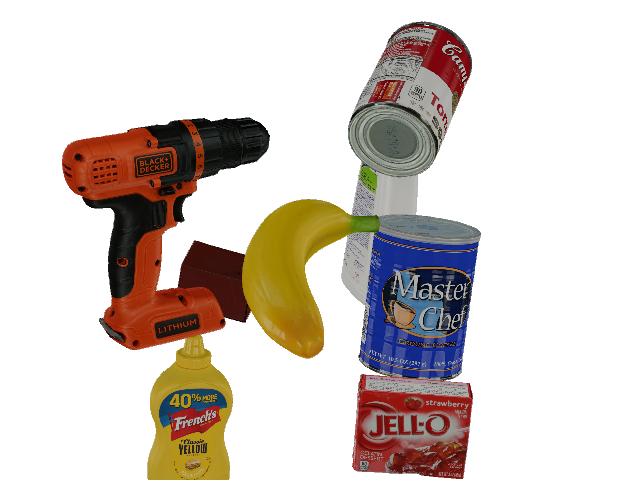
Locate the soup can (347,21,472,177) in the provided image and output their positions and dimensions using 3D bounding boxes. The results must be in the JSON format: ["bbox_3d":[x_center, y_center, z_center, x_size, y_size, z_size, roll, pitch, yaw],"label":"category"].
[{"bbox_3d":[0.066,-0.104,0.780,0.069,0.068,0.102,0,43,27],"label":"soup can"}]

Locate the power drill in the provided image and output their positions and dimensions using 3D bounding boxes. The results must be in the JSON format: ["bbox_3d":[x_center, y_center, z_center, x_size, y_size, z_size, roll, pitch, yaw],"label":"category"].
[{"bbox_3d":[-0.125,-0.010,0.918,0.184,0.188,0.057,-12,21,-28],"label":"power drill"}]

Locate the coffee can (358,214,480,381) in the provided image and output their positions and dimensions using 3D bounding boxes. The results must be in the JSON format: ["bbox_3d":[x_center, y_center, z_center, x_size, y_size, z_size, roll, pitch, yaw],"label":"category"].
[{"bbox_3d":[0.095,0.053,1.034,0.103,0.140,0.103,6,12,-1],"label":"coffee can"}]

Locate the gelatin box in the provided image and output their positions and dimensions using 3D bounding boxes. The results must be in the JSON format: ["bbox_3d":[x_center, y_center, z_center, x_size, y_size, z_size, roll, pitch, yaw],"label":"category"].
[{"bbox_3d":[0.072,0.147,0.839,0.089,0.073,0.030,4,20,2],"label":"gelatin box"}]

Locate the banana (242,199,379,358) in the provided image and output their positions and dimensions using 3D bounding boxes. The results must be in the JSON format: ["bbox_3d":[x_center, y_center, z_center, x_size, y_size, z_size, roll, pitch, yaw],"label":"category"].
[{"bbox_3d":[-0.013,0.012,0.649,0.070,0.037,0.197,4,24,12],"label":"banana"}]

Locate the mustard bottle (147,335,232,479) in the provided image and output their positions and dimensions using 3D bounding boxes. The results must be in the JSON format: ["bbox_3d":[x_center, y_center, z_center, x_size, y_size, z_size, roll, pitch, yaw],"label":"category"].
[{"bbox_3d":[-0.151,0.202,1.249,0.096,0.192,0.058,0,15,-15],"label":"mustard bottle"}]

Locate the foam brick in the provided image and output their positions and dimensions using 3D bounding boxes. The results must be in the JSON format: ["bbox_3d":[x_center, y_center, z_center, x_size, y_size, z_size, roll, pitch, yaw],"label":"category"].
[{"bbox_3d":[-0.105,0.043,1.113,0.078,0.051,0.053,16,32,5],"label":"foam brick"}]

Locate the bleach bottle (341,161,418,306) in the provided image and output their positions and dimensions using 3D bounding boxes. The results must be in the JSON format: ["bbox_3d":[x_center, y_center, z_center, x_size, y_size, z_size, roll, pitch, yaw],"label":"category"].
[{"bbox_3d":[0.078,-0.054,1.242,0.068,0.251,0.103,-2,22,-23],"label":"bleach bottle"}]
